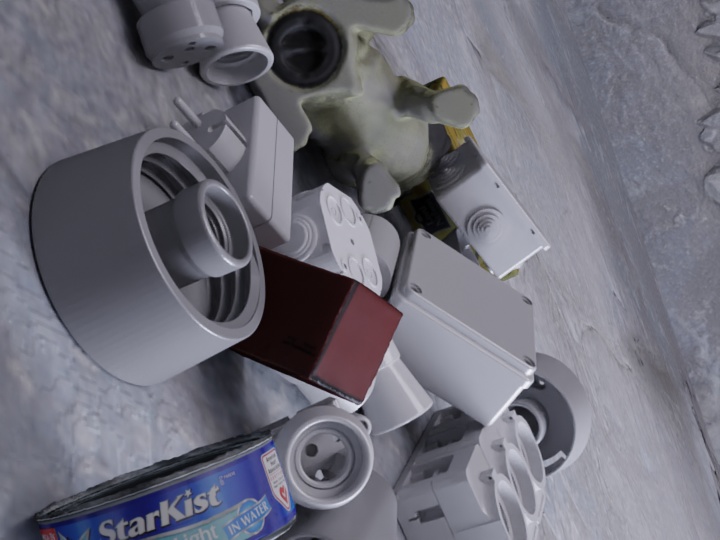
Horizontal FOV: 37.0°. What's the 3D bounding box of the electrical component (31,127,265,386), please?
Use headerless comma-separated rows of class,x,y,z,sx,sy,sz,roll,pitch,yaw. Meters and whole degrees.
electrical component,-0.083,-0.010,0.469,0.108,0.060,0.108,52,25,-38

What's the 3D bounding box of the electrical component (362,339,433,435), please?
electrical component,0.012,0.064,0.671,0.065,0.044,0.044,63,20,-1

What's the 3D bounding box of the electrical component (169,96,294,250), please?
electrical component,-0.075,-0.058,0.562,0.075,0.047,0.083,50,27,-39

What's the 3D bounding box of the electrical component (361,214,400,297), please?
electrical component,0.000,0.000,0.701,0.043,0.043,0.081,61,21,-21

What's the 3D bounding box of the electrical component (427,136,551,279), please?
electrical component,0.097,-0.049,0.842,0.099,0.048,0.099,50,10,-17

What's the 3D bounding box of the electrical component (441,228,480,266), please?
electrical component,0.081,0.023,0.854,0.099,0.064,0.099,45,21,-23

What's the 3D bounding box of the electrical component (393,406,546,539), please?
electrical component,0.082,0.152,0.729,0.089,0.062,0.150,66,20,-7

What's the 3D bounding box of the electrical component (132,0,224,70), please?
electrical component,-0.102,-0.142,0.581,0.045,0.045,0.055,-6,76,-70

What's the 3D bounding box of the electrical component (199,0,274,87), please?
electrical component,-0.079,-0.144,0.641,0.045,0.045,0.055,22,49,-64

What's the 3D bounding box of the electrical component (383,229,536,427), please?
electrical component,0.063,0.037,0.742,0.109,0.056,0.108,33,25,-8

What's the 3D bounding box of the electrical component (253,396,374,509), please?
electrical component,-0.021,0.088,0.518,0.048,0.066,0.055,67,-14,-3

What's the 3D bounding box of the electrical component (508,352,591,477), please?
electrical component,0.133,0.117,0.855,0.064,0.099,0.099,-11,80,-64

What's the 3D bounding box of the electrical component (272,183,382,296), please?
electrical component,-0.026,-0.008,0.630,0.080,0.051,0.080,52,25,-37

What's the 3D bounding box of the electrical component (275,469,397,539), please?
electrical component,-0.004,0.148,0.534,0.079,0.044,0.077,66,19,-7

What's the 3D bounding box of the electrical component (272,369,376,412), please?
electrical component,-0.026,0.048,0.588,0.065,0.044,0.044,41,32,-43
